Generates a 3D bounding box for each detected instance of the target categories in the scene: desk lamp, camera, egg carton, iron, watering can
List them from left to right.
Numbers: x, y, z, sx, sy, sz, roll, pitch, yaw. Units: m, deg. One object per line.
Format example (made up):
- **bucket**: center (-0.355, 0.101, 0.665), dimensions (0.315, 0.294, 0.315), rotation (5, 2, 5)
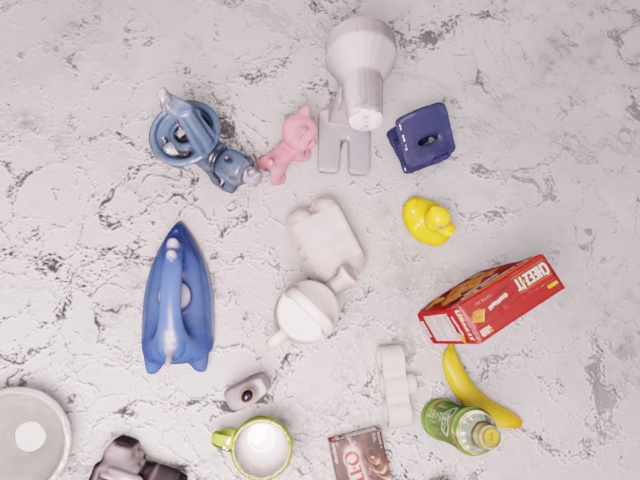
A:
- **camera**: center (-0.282, 0.389, 0.871), dimensions (0.137, 0.100, 0.143), rotation (19, 78, -4)
- **iron**: center (-0.232, 0.083, 0.913), dimensions (0.119, 0.141, 0.258), rotation (-2, 80, -8)
- **watering can**: center (-0.016, 0.108, 0.911), dimensions (0.101, 0.194, 0.173), rotation (26, 77, -2)
- **egg carton**: center (0.009, 0.004, 0.997), dimensions (0.107, 0.069, 0.150), rotation (-27, 84, -11)
- **desk lamp**: center (0.062, -0.237, 0.975), dimensions (0.118, 0.213, 0.203), rotation (2, 79, -7)

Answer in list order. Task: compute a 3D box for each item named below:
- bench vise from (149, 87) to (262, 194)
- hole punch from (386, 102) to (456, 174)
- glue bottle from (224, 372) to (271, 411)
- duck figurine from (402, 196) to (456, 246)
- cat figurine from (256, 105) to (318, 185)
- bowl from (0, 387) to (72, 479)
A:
- **bench vise**: center (-0.184, -0.170, 0.925), dimensions (0.207, 0.219, 0.121), rotation (15, 78, -5)
- **hole punch**: center (0.191, -0.185, 1.046), dimensions (0.109, 0.091, 0.101), rotation (-23, 83, -11)
- **glue bottle**: center (-0.112, 0.236, 0.885), dimensions (0.078, 0.173, 0.037), rotation (-29, 84, -11)
- **duck figurine**: center (0.199, -0.040, 1.023), dimensions (0.104, 0.086, 0.077), rotation (44, 77, 2)
- **cat figurine**: center (-0.051, -0.168, 0.996), dimensions (0.067, 0.117, 0.128), rotation (42, 77, 2)
- **bowl**: center (-0.457, 0.308, 0.875), dimensions (0.167, 0.074, 0.167), rotation (1, 80, -7)
